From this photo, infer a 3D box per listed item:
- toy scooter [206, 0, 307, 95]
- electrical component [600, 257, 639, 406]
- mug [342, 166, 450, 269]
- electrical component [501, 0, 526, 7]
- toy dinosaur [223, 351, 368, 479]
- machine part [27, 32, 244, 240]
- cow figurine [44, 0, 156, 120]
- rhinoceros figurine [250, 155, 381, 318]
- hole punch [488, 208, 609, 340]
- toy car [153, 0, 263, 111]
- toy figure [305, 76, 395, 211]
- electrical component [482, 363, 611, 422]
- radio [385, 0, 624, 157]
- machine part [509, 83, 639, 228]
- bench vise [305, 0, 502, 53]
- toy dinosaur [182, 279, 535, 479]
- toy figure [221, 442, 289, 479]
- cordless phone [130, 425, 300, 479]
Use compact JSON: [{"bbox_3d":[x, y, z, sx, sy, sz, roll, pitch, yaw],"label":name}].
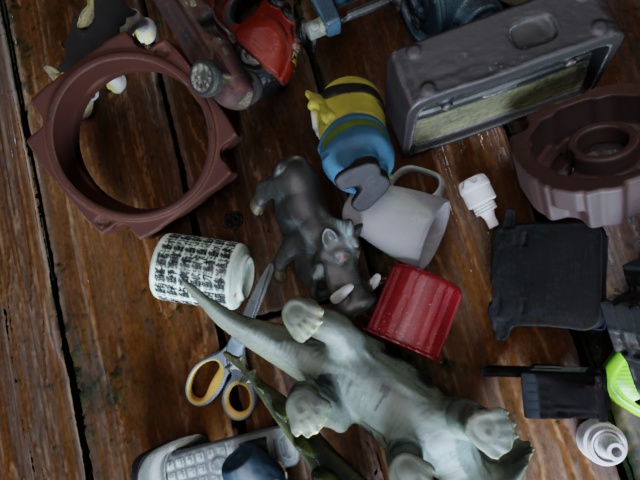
[{"bbox_3d":[-0.077,-0.276,0.660,0.135,0.075,0.184,-44,75,4],"label":"toy scooter"},{"bbox_3d":[0.328,0.075,0.486,0.115,0.058,0.134,-18,93,-13],"label":"electrical component"},{"bbox_3d":[0.085,-0.034,0.602,0.107,0.080,0.109,21,90,22],"label":"mug"},{"bbox_3d":[0.243,-0.312,0.633,0.102,0.045,0.078,16,114,13],"label":"electrical component"},{"bbox_3d":[0.058,0.298,0.502,0.105,0.198,0.472,-41,69,-4],"label":"toy dinosaur"},{"bbox_3d":[-0.209,-0.116,0.625,0.201,0.087,0.201,-36,96,1],"label":"machine part"},{"bbox_3d":[-0.288,-0.229,0.675,0.068,0.098,0.167,35,95,7],"label":"cow figurine"},{"bbox_3d":[-0.001,-0.002,0.591,0.112,0.073,0.190,-37,70,36],"label":"rhinoceros figurine"},{"bbox_3d":[0.248,0.040,0.574,0.116,0.092,0.142,1,85,37],"label":"hole punch"},{"bbox_3d":[-0.133,-0.229,0.591,0.053,0.089,0.202,-37,77,30],"label":"toy car"},{"bbox_3d":[0.040,-0.111,0.590,0.089,0.082,0.180,-11,42,-3],"label":"toy figure"},{"bbox_3d":[0.231,0.154,0.555,0.119,0.074,0.047,-7,81,27],"label":"electrical component"},{"bbox_3d":[0.187,-0.176,0.574,0.230,0.131,0.073,-20,75,4],"label":"radio"},{"bbox_3d":[0.286,-0.087,0.544,0.179,0.056,0.179,-16,39,13],"label":"machine part"},{"bbox_3d":[0.086,-0.303,0.616,0.241,0.129,0.223,-24,81,-2],"label":"bench vise"},{"bbox_3d":[0.054,0.157,0.532,0.405,0.192,0.131,37,81,18],"label":"toy dinosaur"},{"bbox_3d":[-0.048,0.286,0.563,0.064,0.058,0.154,-30,103,-3],"label":"toy figure"},{"bbox_3d":[-0.106,0.285,0.599,0.184,0.088,0.146,-10,81,-12],"label":"cordless phone"}]
